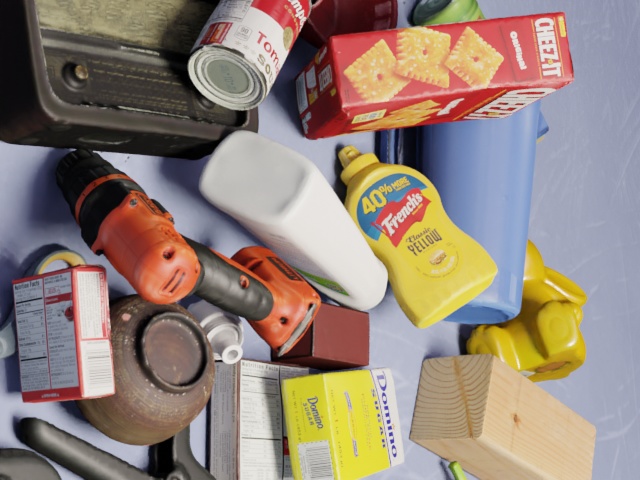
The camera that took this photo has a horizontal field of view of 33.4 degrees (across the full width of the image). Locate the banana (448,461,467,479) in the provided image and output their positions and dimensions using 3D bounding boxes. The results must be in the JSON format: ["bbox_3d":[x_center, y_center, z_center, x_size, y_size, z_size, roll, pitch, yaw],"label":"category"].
[{"bbox_3d":[0.130,0.325,1.059,0.069,0.037,0.197,30,57,-22],"label":"banana"}]

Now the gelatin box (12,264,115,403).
[{"bbox_3d":[-0.175,0.065,0.729,0.030,0.073,0.089,2,80,-48],"label":"gelatin box"}]

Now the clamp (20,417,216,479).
[{"bbox_3d":[-0.117,0.179,0.818,0.164,0.036,0.210,-41,107,-44],"label":"clamp"}]

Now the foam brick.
[{"bbox_3d":[0.002,0.087,0.961,0.078,0.053,0.051,16,68,-45],"label":"foam brick"}]

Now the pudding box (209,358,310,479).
[{"bbox_3d":[-0.050,0.158,0.897,0.089,0.039,0.113,15,67,-46],"label":"pudding box"}]

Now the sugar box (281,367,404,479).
[{"bbox_3d":[0.025,0.161,0.932,0.176,0.048,0.093,8,72,-66],"label":"sugar box"}]

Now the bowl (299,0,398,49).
[{"bbox_3d":[0.006,-0.246,1.048,0.161,0.055,0.162,15,70,-45],"label":"bowl"}]

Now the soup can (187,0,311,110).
[{"bbox_3d":[-0.055,-0.161,0.841,0.068,0.069,0.102,46,50,-30],"label":"soup can"}]

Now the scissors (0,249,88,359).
[{"bbox_3d":[-0.225,0.055,0.746,0.201,0.016,0.096,-1,80,-48],"label":"scissors"}]

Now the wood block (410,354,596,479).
[{"bbox_3d":[0.197,0.202,1.121,0.205,0.090,0.090,35,57,-37],"label":"wood block"}]

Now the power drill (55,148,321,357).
[{"bbox_3d":[-0.100,0.009,0.799,0.187,0.185,0.057,28,102,-43],"label":"power drill"}]

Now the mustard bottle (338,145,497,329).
[{"bbox_3d":[0.078,-0.015,1.031,0.096,0.058,0.192,-32,72,-12],"label":"mustard bottle"}]

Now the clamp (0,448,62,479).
[{"bbox_3d":[-0.229,0.175,0.696,0.171,0.039,0.120,45,60,-33],"label":"clamp"}]

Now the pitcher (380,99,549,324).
[{"bbox_3d":[0.150,-0.042,1.114,0.144,0.149,0.243,33,59,-60],"label":"pitcher"}]

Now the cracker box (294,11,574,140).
[{"bbox_3d":[0.097,-0.145,0.974,0.213,0.164,0.072,-8,87,-13],"label":"cracker box"}]

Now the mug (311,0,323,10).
[{"bbox_3d":[-0.037,-0.239,0.930,0.117,0.093,0.081,19,94,-44],"label":"mug"}]

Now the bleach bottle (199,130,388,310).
[{"bbox_3d":[-0.006,0.001,0.928,0.068,0.103,0.250,-58,150,-11],"label":"bleach bottle"}]
